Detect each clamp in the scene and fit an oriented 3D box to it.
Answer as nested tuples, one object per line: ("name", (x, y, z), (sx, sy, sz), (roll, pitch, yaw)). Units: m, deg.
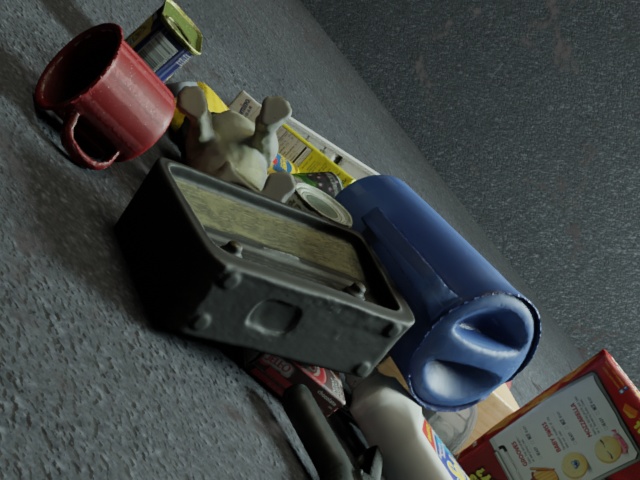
("clamp", (0.030, 0.196, 0.826), (0.120, 0.039, 0.171), (33, 24, -39))

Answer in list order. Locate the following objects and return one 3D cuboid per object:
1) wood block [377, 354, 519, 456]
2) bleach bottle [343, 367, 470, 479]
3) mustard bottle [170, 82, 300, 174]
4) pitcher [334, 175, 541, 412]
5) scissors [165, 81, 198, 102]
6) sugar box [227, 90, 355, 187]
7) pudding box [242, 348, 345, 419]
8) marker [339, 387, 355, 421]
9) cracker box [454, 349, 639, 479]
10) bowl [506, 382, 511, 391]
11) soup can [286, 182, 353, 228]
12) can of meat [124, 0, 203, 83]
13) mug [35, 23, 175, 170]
("wood block", (0.125, 0.149, 1.168), (0.205, 0.090, 0.091), (42, 16, -34))
("bleach bottle", (0.095, 0.212, 0.921), (0.251, 0.068, 0.102), (56, 13, 15))
("mustard bottle", (-0.079, -0.090, 1.183), (0.191, 0.058, 0.096), (41, 11, -27))
("pitcher", (0.089, 0.032, 1.016), (0.144, 0.149, 0.243), (-1, 33, -27))
("scissors", (-0.175, -0.137, 1.064), (0.202, 0.096, 0.016), (-179, -103, -70))
("sugar box", (-0.036, -0.098, 1.279), (0.176, 0.048, 0.093), (37, -10, 10))
("pudding box", (-0.026, 0.093, 0.916), (0.090, 0.039, 0.113), (44, 14, -25))
("marker", (0.037, 0.161, 0.990), (0.121, 0.020, 0.020), (42, 16, -36))
("cracker box", (0.250, 0.238, 1.069), (0.164, 0.214, 0.072), (53, 11, 8))
("bowl", (0.191, 0.155, 1.319), (0.161, 0.055, 0.162), (31, 50, -46))
("soup can", (-0.023, 0.006, 0.994), (0.068, 0.102, 0.068), (31, 18, -12))
("can of meat", (-0.174, -0.200, 1.125), (0.057, 0.084, 0.102), (46, 13, -22))
("mug", (-0.177, -0.109, 0.881), (0.081, 0.093, 0.117), (47, 43, -39))
